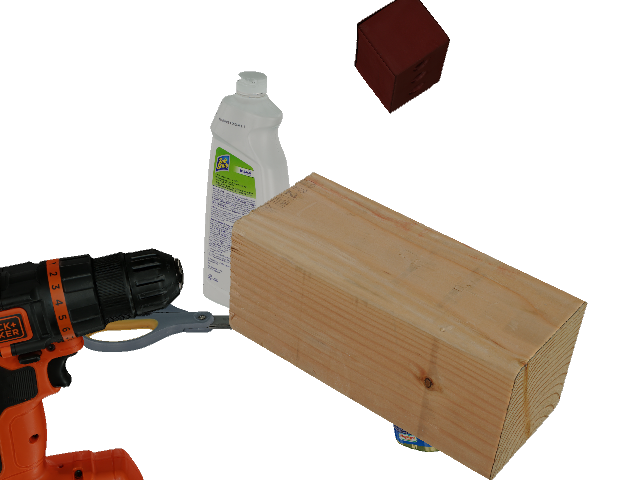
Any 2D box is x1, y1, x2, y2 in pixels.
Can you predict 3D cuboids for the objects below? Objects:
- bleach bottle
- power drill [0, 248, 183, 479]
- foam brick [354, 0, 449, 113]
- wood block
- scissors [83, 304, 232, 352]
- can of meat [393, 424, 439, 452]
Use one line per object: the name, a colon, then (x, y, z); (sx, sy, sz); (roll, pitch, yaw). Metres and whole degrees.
bleach bottle: (-0.071, -0.050, 1.119); (0.103, 0.251, 0.068); (16, 26, 25)
power drill: (-0.170, 0.099, 0.706); (0.184, 0.188, 0.057); (-11, 25, -7)
foam brick: (0.062, -0.145, 0.830); (0.053, 0.051, 0.078); (-33, -13, -7)
wood block: (0.048, 0.048, 0.679); (0.206, 0.091, 0.090); (28, 42, 27)
scissors: (-0.119, 0.064, 0.975); (0.201, 0.016, 0.096); (-8, 35, -15)
can of meat: (0.099, 0.122, 0.927); (0.058, 0.084, 0.101); (5, 24, 33)
